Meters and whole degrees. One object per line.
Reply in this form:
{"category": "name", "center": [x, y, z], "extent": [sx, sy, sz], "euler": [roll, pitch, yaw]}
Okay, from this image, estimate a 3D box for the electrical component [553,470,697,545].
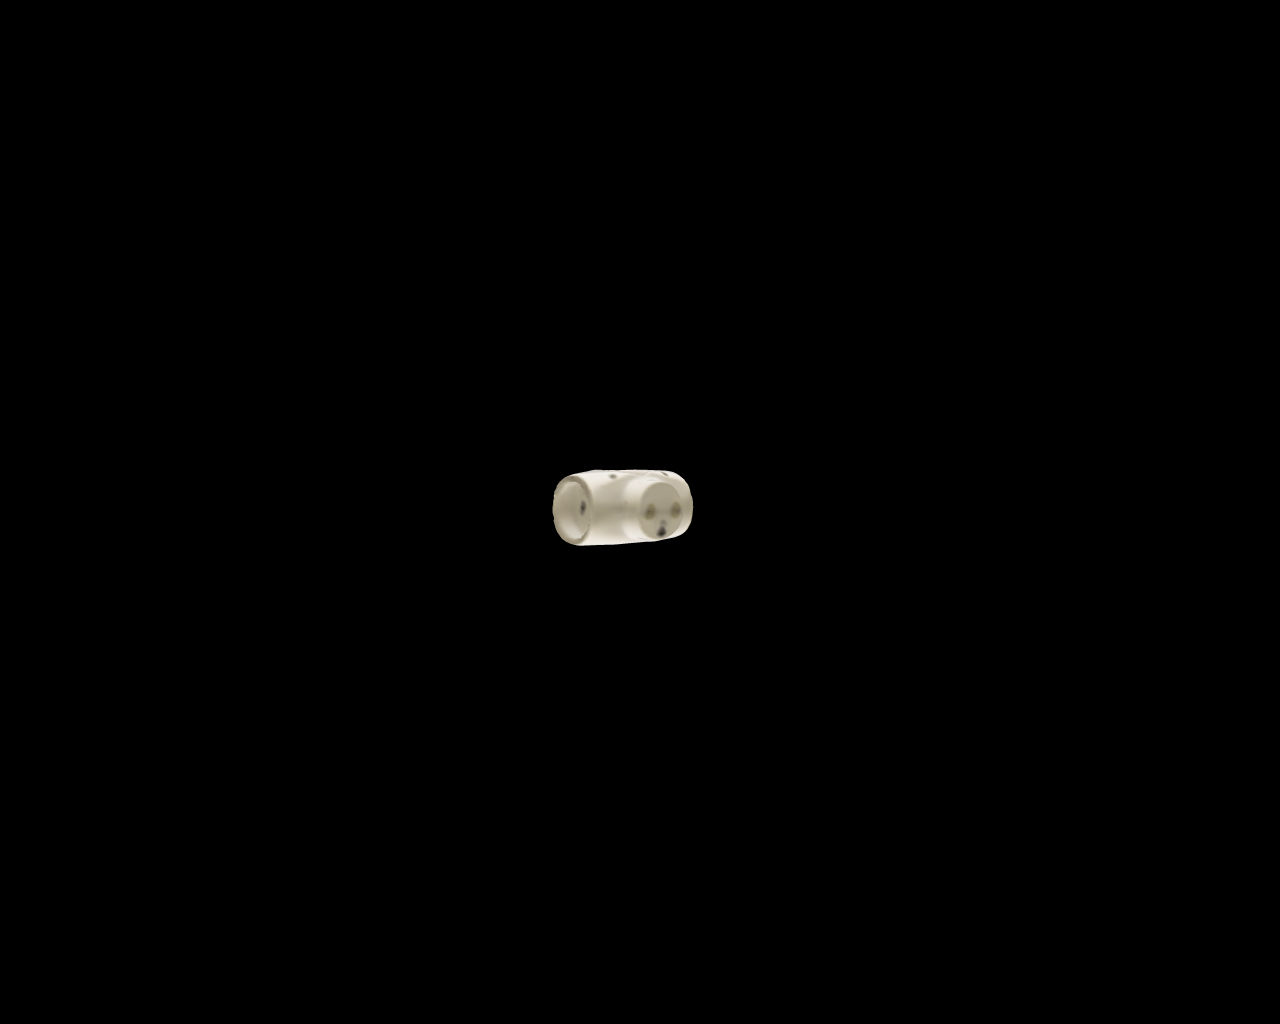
{"category": "electrical component", "center": [0.001, -0.003, 0.650], "extent": [0.077, 0.043, 0.079], "euler": [-3, 5, -37]}
